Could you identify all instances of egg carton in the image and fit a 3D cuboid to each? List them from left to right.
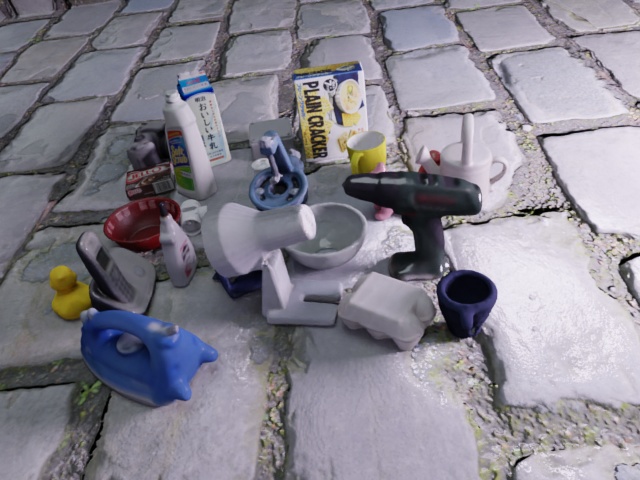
[{"bbox_3d":[0.109,0.114,0.934,0.149,0.069,0.107,17,45,28],"label":"egg carton"}]

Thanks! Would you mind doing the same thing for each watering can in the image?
[{"bbox_3d":[0.281,-0.156,1.140,0.173,0.194,0.100,-11,38,-3],"label":"watering can"}]

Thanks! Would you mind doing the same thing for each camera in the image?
[{"bbox_3d":[-0.398,-0.241,1.449,0.136,0.101,0.143,2,39,13],"label":"camera"}]

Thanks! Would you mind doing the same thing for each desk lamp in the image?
[{"bbox_3d":[-0.075,0.032,0.955,0.203,0.214,0.118,0,39,11],"label":"desk lamp"}]

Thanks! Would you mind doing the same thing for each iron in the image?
[{"bbox_3d":[-0.298,0.159,0.895,0.257,0.142,0.119,9,42,21],"label":"iron"}]

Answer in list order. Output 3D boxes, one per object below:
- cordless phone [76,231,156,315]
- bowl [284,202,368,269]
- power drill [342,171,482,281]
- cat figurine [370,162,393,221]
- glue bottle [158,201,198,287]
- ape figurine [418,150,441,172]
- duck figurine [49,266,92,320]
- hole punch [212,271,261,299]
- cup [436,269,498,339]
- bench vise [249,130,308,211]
[{"bbox_3d":[-0.367,0.042,1.020,0.094,0.185,0.147,-8,38,1],"label":"cordless phone"},{"bbox_3d":[0.010,0.004,1.087,0.167,0.075,0.167,-5,38,4],"label":"bowl"},{"bbox_3d":[0.161,-0.029,0.991,0.229,0.209,0.075,-5,38,5],"label":"power drill"},{"bbox_3d":[0.141,-0.103,1.161,0.127,0.118,0.067,-6,38,4],"label":"cat figurine"},{"bbox_3d":[-0.271,0.001,1.063,0.037,0.173,0.078,-2,39,8],"label":"glue bottle"},{"bbox_3d":[0.240,-0.148,1.221,0.078,0.092,0.076,-9,38,0],"label":"ape figurine"},{"bbox_3d":[-0.467,0.089,1.059,0.078,0.086,0.104,-25,41,-20],"label":"duck figurine"},{"bbox_3d":[-0.147,0.039,1.059,0.109,0.091,0.100,-25,41,-20],"label":"hole punch"},{"bbox_3d":[0.226,0.117,0.888,0.091,0.095,0.118,1,39,12],"label":"cup"},{"bbox_3d":[-0.090,-0.141,1.170,0.121,0.220,0.207,-9,38,-1],"label":"bench vise"}]
